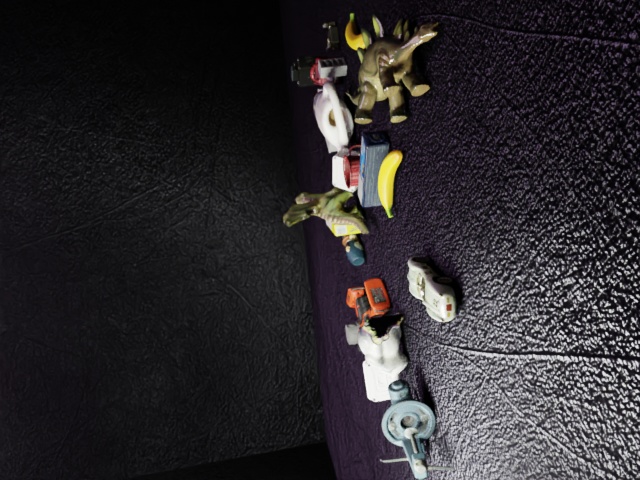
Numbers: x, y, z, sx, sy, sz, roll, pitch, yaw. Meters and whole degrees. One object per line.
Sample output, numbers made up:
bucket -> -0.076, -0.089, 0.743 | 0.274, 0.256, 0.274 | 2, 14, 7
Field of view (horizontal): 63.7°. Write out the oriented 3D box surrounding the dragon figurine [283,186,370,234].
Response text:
dragon figurine -> 0.005, -0.082, 1.622 | 0.417, 0.243, 0.120 | -107, -2, -66

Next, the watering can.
watering can -> 0.055, -0.342, 1.639 | 0.229, 0.104, 0.341 | -109, 4, -61

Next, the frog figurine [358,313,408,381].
frog figurine -> 0.166, 0.275, 1.323 | 0.140, 0.122, 0.156 | -54, -41, -50
